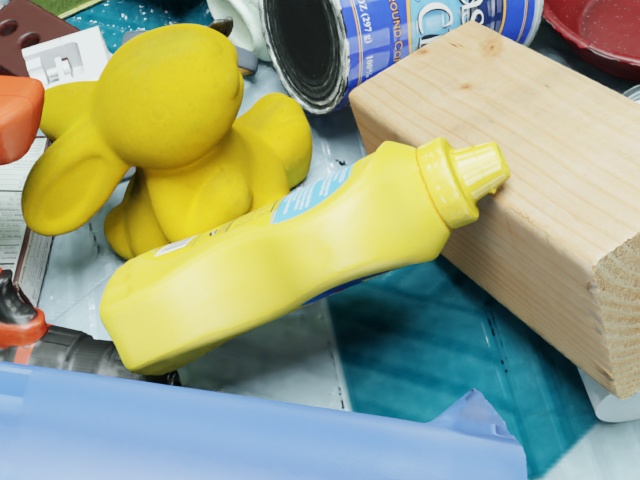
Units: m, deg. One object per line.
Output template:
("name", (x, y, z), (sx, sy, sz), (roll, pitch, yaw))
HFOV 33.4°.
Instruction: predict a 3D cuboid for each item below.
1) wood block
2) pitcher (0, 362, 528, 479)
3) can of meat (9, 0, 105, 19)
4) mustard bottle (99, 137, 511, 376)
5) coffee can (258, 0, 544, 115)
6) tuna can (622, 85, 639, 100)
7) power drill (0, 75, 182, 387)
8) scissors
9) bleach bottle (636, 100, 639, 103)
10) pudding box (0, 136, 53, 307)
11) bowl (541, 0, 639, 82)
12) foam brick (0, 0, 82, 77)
("wood block", (0.111, -0.026, 0.544), (0.090, 0.091, 0.206), (-31, 39, -12))
("pitcher", (-0.042, 0.136, 0.450), (0.243, 0.145, 0.149), (10, 27, 3))
("can of meat", (-0.189, -0.210, 0.769), (0.102, 0.057, 0.084), (-28, 59, -10))
("mustard bottle", (-0.003, 0.001, 0.497), (0.192, 0.096, 0.058), (-24, 94, 17))
("coffee can", (0.048, -0.142, 0.641), (0.140, 0.103, 0.103), (-20, 55, -24))
("tuna can", (0.204, -0.052, 0.619), (0.086, 0.034, 0.086), (-4, 56, 5))
("power drill", (-0.165, 0.012, 0.540), (0.184, 0.188, 0.057), (5, 30, 11))
("scissors", (-0.082, -0.116, 0.618), (0.096, 0.201, 0.016), (8, 92, 4))
("bleach bottle", (0.275, -0.075, 0.567), (0.250, 0.102, 0.068), (-11, 73, -7))
("pudding box", (-0.210, -0.010, 0.650), (0.090, 0.039, 0.113), (0, 59, 7))
("bowl", (0.211, -0.151, 0.672), (0.162, 0.055, 0.162), (-4, 56, 6))
("foam brick", (-0.184, -0.115, 0.707), (0.078, 0.051, 0.053), (31, 66, 25))
